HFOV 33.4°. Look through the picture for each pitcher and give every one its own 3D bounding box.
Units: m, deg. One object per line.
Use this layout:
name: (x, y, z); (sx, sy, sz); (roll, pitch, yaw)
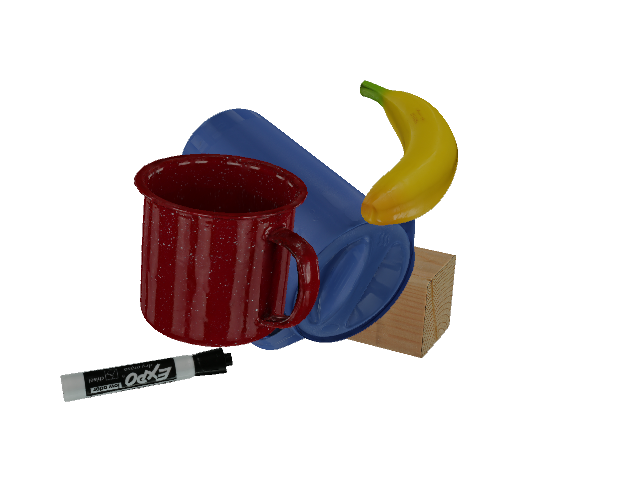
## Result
pitcher: (-0.040, -0.017, 1.006); (0.148, 0.145, 0.243); (-11, 39, -35)

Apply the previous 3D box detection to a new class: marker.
marker: (-0.122, 0.094, 0.758); (0.121, 0.020, 0.020); (-9, 2, -14)

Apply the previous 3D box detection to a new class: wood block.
wood block: (0.034, 0.050, 1.174); (0.206, 0.091, 0.090); (13, 26, 23)

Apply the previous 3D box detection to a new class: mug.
mug: (-0.048, 0.009, 0.582); (0.117, 0.081, 0.093); (22, 28, 32)

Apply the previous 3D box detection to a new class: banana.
banana: (0.061, -0.058, 0.736); (0.069, 0.037, 0.197); (2, 30, 0)
